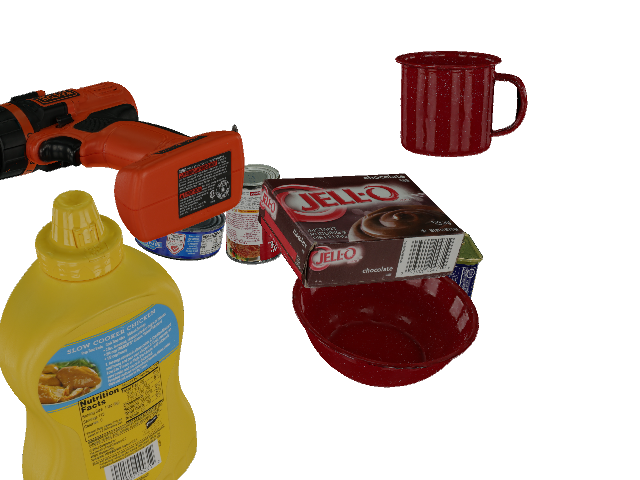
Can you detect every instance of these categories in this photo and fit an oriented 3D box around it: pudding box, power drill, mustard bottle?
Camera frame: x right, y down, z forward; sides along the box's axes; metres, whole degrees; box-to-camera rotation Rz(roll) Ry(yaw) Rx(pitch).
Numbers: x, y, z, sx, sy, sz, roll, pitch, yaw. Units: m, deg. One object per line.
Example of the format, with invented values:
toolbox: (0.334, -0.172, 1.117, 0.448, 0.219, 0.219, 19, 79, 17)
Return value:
pudding box: (0.025, -0.009, 0.714, 0.113, 0.039, 0.090, -2, 31, -25)
power drill: (-0.160, -0.057, 0.732, 0.188, 0.057, 0.184, 22, 34, 35)
mustard bottle: (-0.115, 0.059, 0.548, 0.096, 0.192, 0.058, -24, 43, -30)

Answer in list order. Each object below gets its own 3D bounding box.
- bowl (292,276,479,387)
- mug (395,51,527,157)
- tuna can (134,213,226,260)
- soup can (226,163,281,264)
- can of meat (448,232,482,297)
bowl: (0.052, 0.077, 0.923, 0.162, 0.055, 0.162, 6, 33, -4)
mug: (0.124, -0.121, 0.948, 0.117, 0.081, 0.093, 3, 18, 12)
tuna can: (-0.136, -0.013, 1.029, 0.086, 0.034, 0.086, 10, 22, -4)
soup can: (-0.080, -0.032, 1.266, 0.068, 0.102, 0.068, 0, 27, 0)
can of meat: (0.130, 0.040, 1.139, 0.057, 0.084, 0.102, 7, 18, -7)
